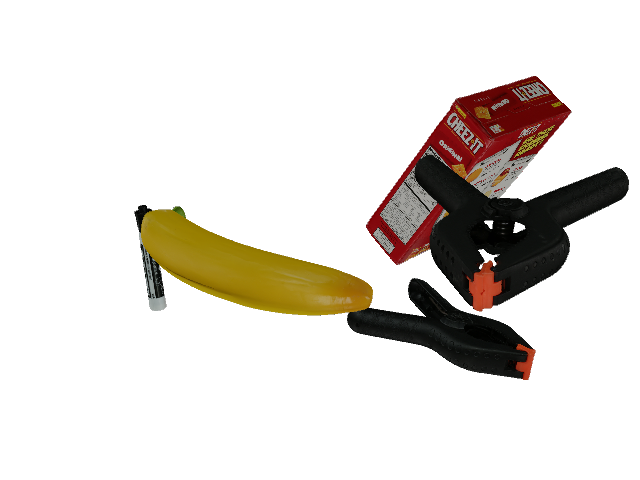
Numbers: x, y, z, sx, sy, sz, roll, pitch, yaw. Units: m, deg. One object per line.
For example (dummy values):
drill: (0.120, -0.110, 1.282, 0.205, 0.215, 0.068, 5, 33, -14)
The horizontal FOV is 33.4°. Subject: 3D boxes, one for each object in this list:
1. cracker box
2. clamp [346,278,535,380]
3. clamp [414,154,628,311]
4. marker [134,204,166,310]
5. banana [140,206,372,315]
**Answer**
cracker box: (0.166, -0.082, 1.226, 0.163, 0.072, 0.214, -22, -25, -44)
clamp: (0.123, 0.081, 0.997, 0.172, 0.039, 0.120, 20, 31, 23)
clamp: (0.123, -0.014, 0.766, 0.165, 0.036, 0.209, 8, 28, 22)
marker: (-0.187, 0.019, 1.171, 0.020, 0.121, 0.020, -5, 21, 2)
banana: (-0.058, 0.011, 0.694, 0.198, 0.037, 0.069, 24, 38, 39)
